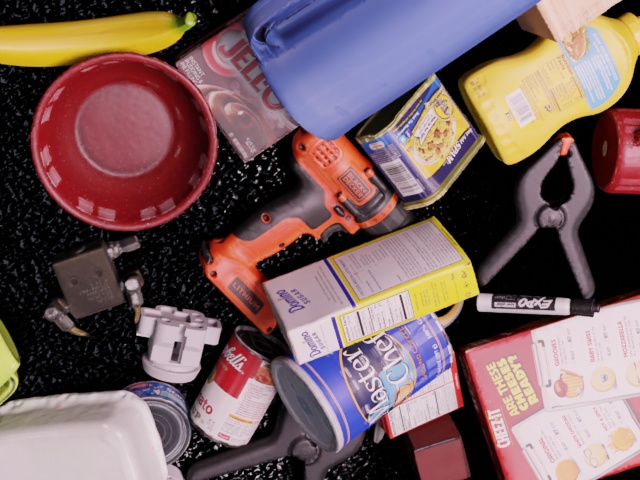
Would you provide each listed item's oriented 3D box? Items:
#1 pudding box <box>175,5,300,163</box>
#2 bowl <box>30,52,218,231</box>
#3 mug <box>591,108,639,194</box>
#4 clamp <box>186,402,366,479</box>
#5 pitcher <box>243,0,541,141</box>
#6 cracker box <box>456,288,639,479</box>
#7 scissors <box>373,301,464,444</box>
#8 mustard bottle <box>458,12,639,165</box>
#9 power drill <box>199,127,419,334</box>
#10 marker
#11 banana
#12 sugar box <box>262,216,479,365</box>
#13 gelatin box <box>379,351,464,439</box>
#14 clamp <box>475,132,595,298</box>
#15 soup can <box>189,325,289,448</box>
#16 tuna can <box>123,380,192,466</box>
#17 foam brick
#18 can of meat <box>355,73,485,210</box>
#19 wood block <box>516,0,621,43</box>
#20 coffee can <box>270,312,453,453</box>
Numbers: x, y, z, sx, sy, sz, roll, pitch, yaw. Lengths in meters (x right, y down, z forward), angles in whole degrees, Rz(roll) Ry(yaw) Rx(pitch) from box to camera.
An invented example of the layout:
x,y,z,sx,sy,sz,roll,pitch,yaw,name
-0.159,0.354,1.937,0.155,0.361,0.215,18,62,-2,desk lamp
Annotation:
x,y,z,sx,sy,sz,roll,pitch,yaw,name
-0.064,-0.142,0.962,0.090,0.039,0.113,-34,112,3,pudding box
-0.174,-0.092,0.952,0.162,0.055,0.162,-3,110,-9,bowl
0.313,-0.086,1.012,0.081,0.117,0.093,1,83,-6,mug
-0.012,0.222,1.102,0.164,0.036,0.210,43,96,-13,clamp
0.065,-0.194,0.863,0.243,0.149,0.145,-29,111,28,pitcher
0.266,0.155,1.086,0.213,0.072,0.164,-18,88,-2,cracker box
0.100,0.116,1.098,0.096,0.016,0.202,-5,111,-8,scissors
0.232,-0.157,0.998,0.191,0.058,0.096,-31,104,2,mustard bottle
-0.007,0.001,1.017,0.188,0.057,0.184,-42,113,4,power drill
0.218,0.065,1.065,0.121,0.020,0.020,2,113,23,marker
-0.201,-0.175,0.913,0.198,0.069,0.037,-8,78,-1,banana
0.044,0.044,0.966,0.176,0.093,0.048,-23,121,-5,sugar box
0.097,0.151,1.086,0.089,0.030,0.073,-21,121,-12,gelatin box
0.216,-0.020,1.057,0.120,0.039,0.171,-1,104,-4,clamp
-0.077,0.144,1.048,0.068,0.068,0.102,25,104,-18,soup can
-0.171,0.186,1.065,0.086,0.034,0.086,-3,110,-9,tuna can
0.117,0.212,1.103,0.051,0.078,0.053,-17,110,-3,foam brick
0.092,-0.093,0.981,0.084,0.058,0.102,51,59,-19,can of meat
0.179,-0.286,0.924,0.090,0.091,0.206,-34,112,3,wood block
0.039,0.118,0.999,0.140,0.103,0.103,-32,114,-22,coffee can
